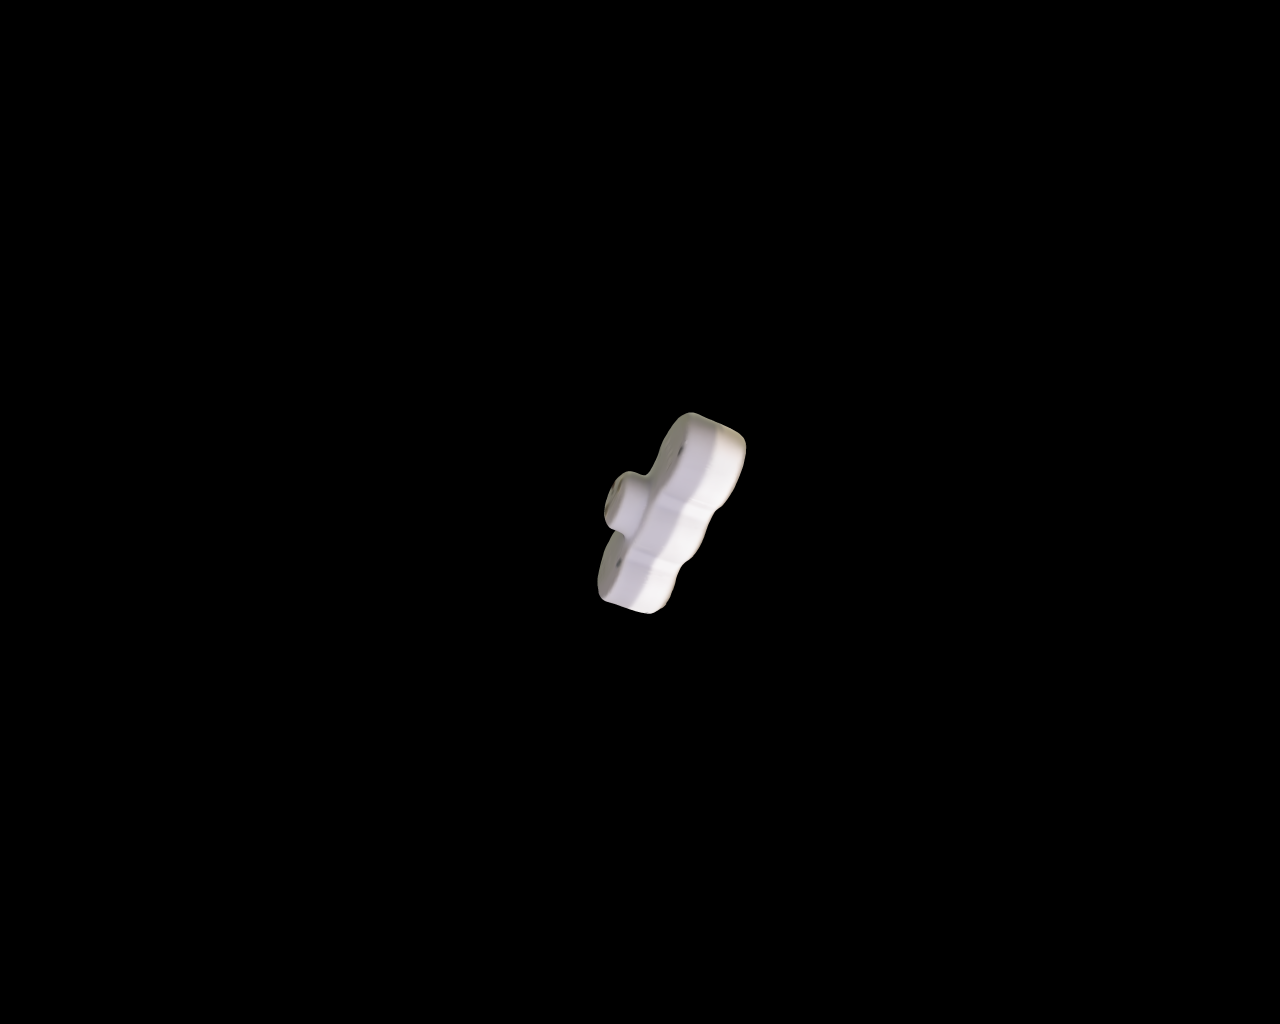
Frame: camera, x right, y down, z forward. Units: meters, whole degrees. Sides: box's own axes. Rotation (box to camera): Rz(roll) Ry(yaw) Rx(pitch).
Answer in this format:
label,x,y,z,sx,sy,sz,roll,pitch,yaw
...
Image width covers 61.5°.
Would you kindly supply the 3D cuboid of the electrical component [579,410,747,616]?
label,x,y,z,sx,sy,sz,roll,pitch,yaw
electrical component,0.001,-0.003,0.650,0.074,0.138,0.052,21,32,-14
